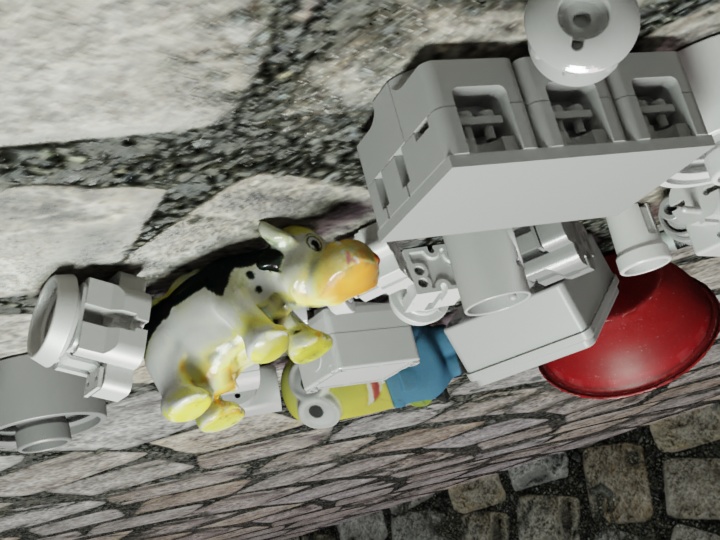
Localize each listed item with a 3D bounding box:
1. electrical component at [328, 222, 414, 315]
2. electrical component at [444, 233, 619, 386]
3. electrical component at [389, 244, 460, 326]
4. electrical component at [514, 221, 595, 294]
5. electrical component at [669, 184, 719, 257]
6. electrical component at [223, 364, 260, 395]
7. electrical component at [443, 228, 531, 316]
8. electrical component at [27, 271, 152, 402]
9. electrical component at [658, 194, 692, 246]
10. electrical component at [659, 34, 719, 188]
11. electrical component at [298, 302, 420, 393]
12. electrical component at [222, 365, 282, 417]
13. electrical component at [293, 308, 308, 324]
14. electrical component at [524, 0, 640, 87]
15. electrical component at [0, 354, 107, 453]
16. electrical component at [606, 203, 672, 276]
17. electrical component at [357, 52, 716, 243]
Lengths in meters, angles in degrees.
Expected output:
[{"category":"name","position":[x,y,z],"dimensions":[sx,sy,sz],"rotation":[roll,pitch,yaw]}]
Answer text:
[{"category":"electrical component","position":[0.000,0.000,0.721],"dimensions":[0.055,0.048,0.066],"rotation":[-25,162,8]},{"category":"electrical component","position":[0.136,0.030,0.843],"dimensions":[0.109,0.056,0.109],"rotation":[-25,-169,32]},{"category":"electrical component","position":[0.049,0.011,0.801],"dimensions":[0.066,0.048,0.055],"rotation":[-8,155,-21]},{"category":"electrical component","position":[0.125,-0.016,0.755],"dimensions":[0.057,0.058,0.078],"rotation":[-24,162,21]},{"category":"electrical component","position":[0.236,-0.048,0.727],"dimensions":[0.077,0.065,0.047],"rotation":[1,158,-42]},{"category":"electrical component","position":[-0.128,0.084,0.890],"dimensions":[0.081,0.043,0.043],"rotation":[-8,163,-19]},{"category":"electrical component","position":[0.081,-0.010,0.699],"dimensions":[0.044,0.077,0.079],"rotation":[-17,164,9]},{"category":"electrical component","position":[-0.166,0.035,0.654],"dimensions":[0.057,0.078,0.058],"rotation":[18,150,-29]},{"category":"electrical component","position":[0.242,-0.041,0.794],"dimensions":[0.043,0.043,0.062],"rotation":[-26,159,34]},{"category":"electrical component","position":[0.206,-0.082,0.597],"dimensions":[0.108,0.060,0.108],"rotation":[-13,164,-4]},{"category":"electrical component","position":[0.001,0.059,0.886],"dimensions":[0.096,0.061,0.062],"rotation":[-3,160,-33]},{"category":"electrical component","position":[-0.112,0.109,0.979],"dimensions":[0.077,0.044,0.079],"rotation":[-9,161,-7]},{"category":"electrical component","position":[-0.064,0.029,0.747],"dimensions":[0.047,0.055,0.055],"rotation":[-8,163,-10]},{"category":"electrical component","position":[0.095,-0.101,0.472],"dimensions":[0.048,0.048,0.062],"rotation":[-16,170,3]},{"category":"electrical component","position":[-0.248,0.107,0.830],"dimensions":[0.108,0.060,0.108],"rotation":[-13,164,-4]},{"category":"electrical component","position":[0.212,-0.023,0.822],"dimensions":[0.040,0.046,0.040],"rotation":[-13,164,-4]},{"category":"electrical component","position":[0.085,-0.066,0.544],"dimensions":[0.150,0.061,0.089],"rotation":[-7,162,-24]}]
